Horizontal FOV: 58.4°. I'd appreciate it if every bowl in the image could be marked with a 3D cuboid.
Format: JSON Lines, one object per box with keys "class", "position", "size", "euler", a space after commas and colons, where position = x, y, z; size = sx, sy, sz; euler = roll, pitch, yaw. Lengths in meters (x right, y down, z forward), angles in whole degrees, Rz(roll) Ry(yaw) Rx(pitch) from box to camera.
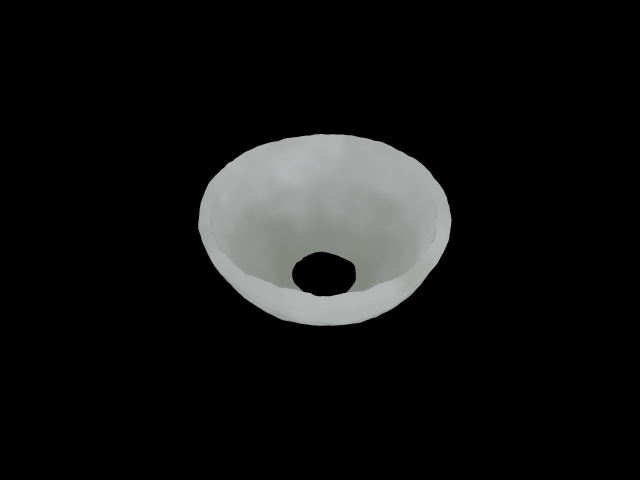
{"class": "bowl", "position": [0.004, 0.001, 0.400], "size": [0.167, 0.075, 0.167], "euler": [0, 45, 0]}
